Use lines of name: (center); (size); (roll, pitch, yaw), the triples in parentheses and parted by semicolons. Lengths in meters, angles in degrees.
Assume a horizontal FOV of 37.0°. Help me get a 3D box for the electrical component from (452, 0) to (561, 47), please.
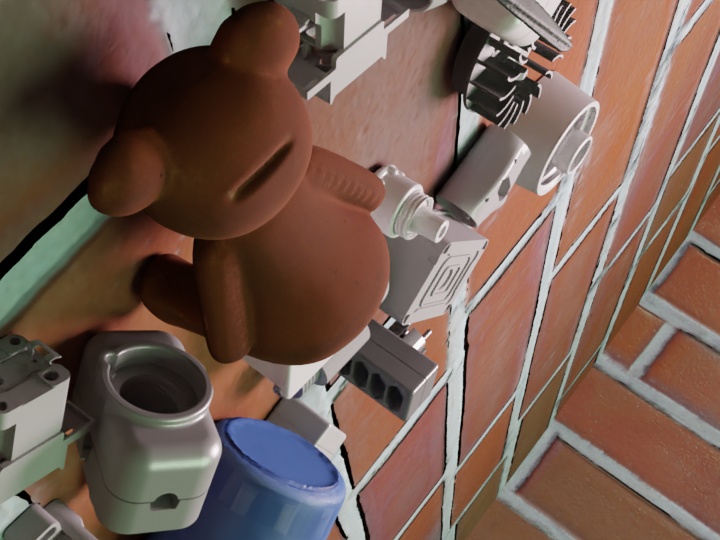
electrical component: (0.103, -0.195, 0.676); (0.095, 0.054, 0.059); (-60, 161, 13)

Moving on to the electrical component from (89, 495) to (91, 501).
electrical component: (-0.138, 0.116, 0.633); (0.044, 0.044, 0.065); (-36, 158, -45)

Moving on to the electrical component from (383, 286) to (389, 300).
electrical component: (0.000, 0.000, 0.772); (0.043, 0.043, 0.062); (-46, 159, -26)

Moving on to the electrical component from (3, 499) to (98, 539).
electrical component: (-0.171, 0.176, 0.624); (0.058, 0.057, 0.078); (-45, 159, -30)

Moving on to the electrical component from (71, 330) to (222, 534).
electrical component: (-0.109, 0.076, 0.543); (0.054, 0.095, 0.059); (1, 128, -30)

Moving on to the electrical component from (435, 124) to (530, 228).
electrical component: (0.106, -0.073, 0.910); (0.077, 0.043, 0.079); (-53, 161, -7)

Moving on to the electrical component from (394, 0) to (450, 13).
electrical component: (0.046, -0.187, 0.565); (0.077, 0.043, 0.079); (-46, 159, -27)

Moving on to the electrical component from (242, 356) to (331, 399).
electrical component: (-0.036, 0.023, 0.712); (0.100, 0.048, 0.099); (-44, 159, -31)

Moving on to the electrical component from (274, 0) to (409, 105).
electrical component: (-0.015, -0.124, 0.523); (0.081, 0.042, 0.063); (-45, 158, -30)

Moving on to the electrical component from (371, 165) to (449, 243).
electrical component: (0.032, -0.041, 0.748); (0.048, 0.062, 0.048); (-49, 159, -27)

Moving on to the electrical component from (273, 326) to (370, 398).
electrical component: (-0.034, 0.063, 0.794); (0.081, 0.043, 0.043); (-45, 159, -28)

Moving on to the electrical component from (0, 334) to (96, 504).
electrical component: (-0.161, 0.068, 0.486); (0.081, 0.042, 0.063); (-33, 150, -51)

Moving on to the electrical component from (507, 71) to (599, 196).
electrical component: (0.175, -0.118, 0.978); (0.108, 0.060, 0.108); (-47, 160, -23)

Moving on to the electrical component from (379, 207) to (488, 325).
electrical component: (0.046, -0.007, 0.853); (0.078, 0.057, 0.113); (-61, 161, 15)

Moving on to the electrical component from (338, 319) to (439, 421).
electrical component: (0.030, 0.068, 0.901); (0.076, 0.083, 0.047); (-44, 158, -32)

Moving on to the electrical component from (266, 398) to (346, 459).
electrical component: (-0.057, 0.148, 0.878); (0.076, 0.047, 0.065); (-53, 162, -7)
